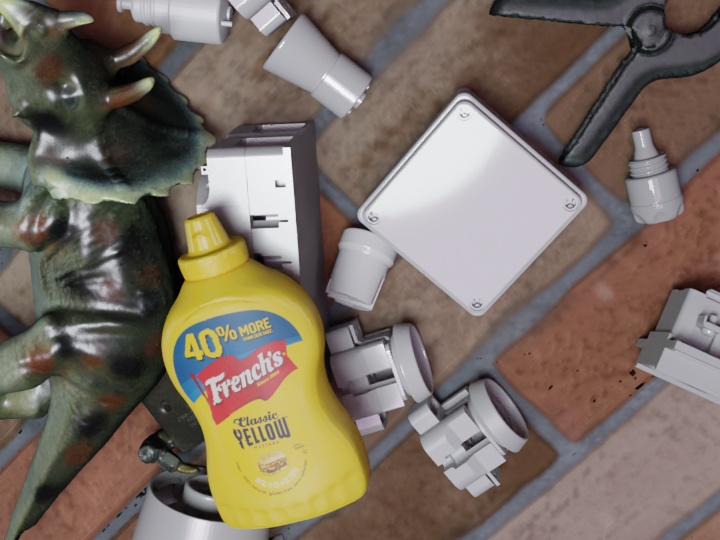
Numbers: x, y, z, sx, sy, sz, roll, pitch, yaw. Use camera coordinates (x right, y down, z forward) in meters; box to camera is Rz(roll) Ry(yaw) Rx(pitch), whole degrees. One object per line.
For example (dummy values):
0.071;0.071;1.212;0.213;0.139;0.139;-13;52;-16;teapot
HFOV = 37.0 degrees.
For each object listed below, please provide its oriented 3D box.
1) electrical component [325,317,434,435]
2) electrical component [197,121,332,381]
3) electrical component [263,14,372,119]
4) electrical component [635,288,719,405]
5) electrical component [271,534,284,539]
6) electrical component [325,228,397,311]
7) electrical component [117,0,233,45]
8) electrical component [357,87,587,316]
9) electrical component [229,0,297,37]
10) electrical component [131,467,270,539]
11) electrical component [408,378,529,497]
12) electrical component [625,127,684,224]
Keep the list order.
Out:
0.016;0.070;0.751;0.057;0.058;0.078;-18;98;11;electrical component
-0.061;0.003;0.714;0.060;0.105;0.186;-2;106;6;electrical component
-0.025;-0.131;0.706;0.065;0.044;0.044;36;107;-10;electrical component
0.258;0.062;0.720;0.121;0.079;0.063;24;86;-2;electrical component
-0.063;0.293;0.809;0.062;0.089;0.150;-21;103;11;electrical component
0.000;0.000;0.733;0.040;0.040;0.046;21;76;-1;electrical component
-0.119;-0.170;0.703;0.078;0.040;0.040;7;107;4;electrical component
0.073;-0.046;0.712;0.109;0.056;0.108;40;106;-6;electrical component
-0.061;-0.197;0.681;0.057;0.058;0.078;-37;100;17;electrical component
-0.113;0.185;0.780;0.099;0.099;0.064;13;101;2;electrical component
0.081;0.113;0.758;0.057;0.058;0.078;-37;99;17;electrical component
0.191;-0.063;0.707;0.035;0.035;0.061;-14;102;10;electrical component
